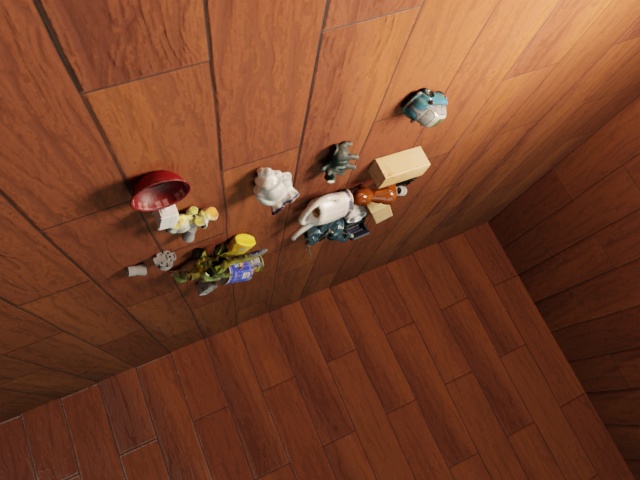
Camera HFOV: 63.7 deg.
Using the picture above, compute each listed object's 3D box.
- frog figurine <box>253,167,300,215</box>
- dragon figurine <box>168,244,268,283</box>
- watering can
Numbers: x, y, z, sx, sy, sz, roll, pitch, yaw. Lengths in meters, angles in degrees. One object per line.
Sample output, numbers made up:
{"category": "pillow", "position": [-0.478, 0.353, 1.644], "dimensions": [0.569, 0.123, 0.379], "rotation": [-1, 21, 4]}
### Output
{"category": "frog figurine", "position": [-0.156, -0.177, 1.626], "dimensions": [0.136, 0.126, 0.157], "rotation": [-23, 130, 23]}
{"category": "dragon figurine", "position": [-0.405, 0.108, 2.059], "dimensions": [0.411, 0.124, 0.239], "rotation": [-8, 164, -5]}
{"category": "watering can", "position": [0.006, -0.104, 2.063], "dimensions": [0.226, 0.105, 0.341], "rotation": [-18, 163, -27]}
